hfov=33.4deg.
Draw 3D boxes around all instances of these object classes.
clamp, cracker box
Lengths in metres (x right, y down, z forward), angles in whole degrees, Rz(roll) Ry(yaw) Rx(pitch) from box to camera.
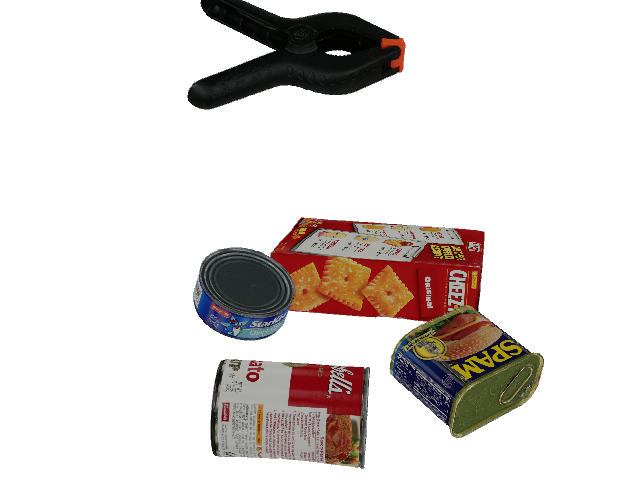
[{"bbox_3d":[-0.022,-0.156,0.842,0.171,0.120,0.039,-4,-30,-7],"label":"clamp"},{"bbox_3d":[0.065,0.031,1.144,0.214,0.072,0.164,5,14,9],"label":"cracker box"}]

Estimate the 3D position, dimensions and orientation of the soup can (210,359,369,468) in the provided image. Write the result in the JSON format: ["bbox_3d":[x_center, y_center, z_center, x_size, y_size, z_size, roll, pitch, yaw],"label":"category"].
[{"bbox_3d":[-0.019,0.117,0.724,0.102,0.068,0.068,3,0,4],"label":"soup can"}]

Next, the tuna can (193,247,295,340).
[{"bbox_3d":[-0.068,0.047,0.934,0.086,0.034,0.086,13,38,-10],"label":"tuna can"}]

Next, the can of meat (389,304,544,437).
[{"bbox_3d":[0.122,0.107,0.901,0.101,0.057,0.084,-20,42,-32],"label":"can of meat"}]
